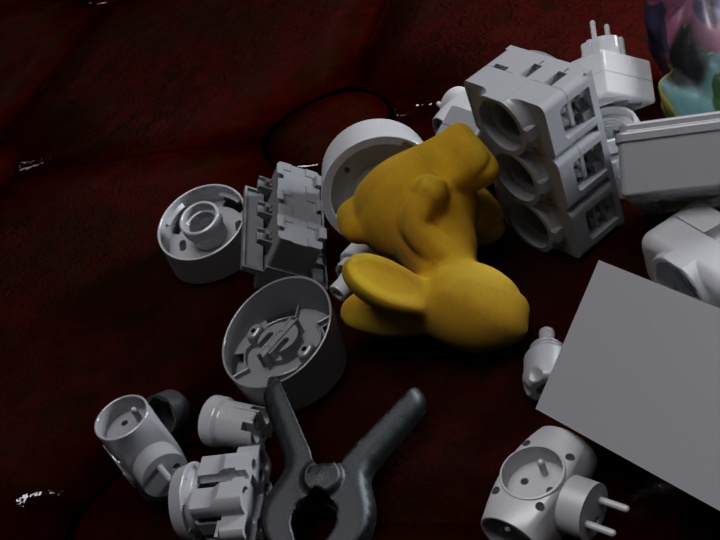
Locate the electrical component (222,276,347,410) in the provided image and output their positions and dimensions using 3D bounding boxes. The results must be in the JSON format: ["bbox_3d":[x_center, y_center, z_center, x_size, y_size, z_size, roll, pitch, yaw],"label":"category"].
[{"bbox_3d":[-0.060,0.061,0.856,0.099,0.064,0.099,-15,38,12],"label":"electrical component"}]

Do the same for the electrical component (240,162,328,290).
[{"bbox_3d":[-0.064,-0.039,0.969,0.079,0.063,0.121,16,36,-16],"label":"electrical component"}]

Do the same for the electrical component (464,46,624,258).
[{"bbox_3d":[0.145,-0.091,0.858,0.062,0.150,0.089,-38,40,-18],"label":"electrical component"}]

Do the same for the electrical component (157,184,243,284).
[{"bbox_3d":[-0.143,-0.032,1.032,0.099,0.064,0.099,-10,53,14],"label":"electrical component"}]

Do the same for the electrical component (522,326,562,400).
[{"bbox_3d":[0.135,0.065,0.774,0.035,0.035,0.061,-10,37,17],"label":"electrical component"}]

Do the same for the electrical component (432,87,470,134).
[{"bbox_3d":[0.104,-0.154,1.043,0.077,0.044,0.079,-34,39,-13],"label":"electrical component"}]

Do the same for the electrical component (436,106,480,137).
[{"bbox_3d":[0.098,-0.096,0.967,0.047,0.066,0.076,29,90,46],"label":"electrical component"}]

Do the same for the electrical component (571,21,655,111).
[{"bbox_3d":[0.211,-0.177,0.924,0.047,0.066,0.076,-18,74,51],"label":"electrical component"}]

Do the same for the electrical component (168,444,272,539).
[{"bbox_3d":[-0.099,0.163,0.762,0.057,0.058,0.078,-9,40,15],"label":"electrical component"}]

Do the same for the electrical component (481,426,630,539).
[{"bbox_3d":[0.128,0.145,0.673,0.079,0.044,0.077,13,51,38],"label":"electrical component"}]

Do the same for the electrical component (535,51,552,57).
[{"bbox_3d":[0.151,-0.146,0.965,0.064,0.099,0.099,-38,39,-26],"label":"electrical component"}]

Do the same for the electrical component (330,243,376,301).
[{"bbox_3d":[0.000,0.000,0.915,0.043,0.043,0.062,18,55,41],"label":"electrical component"}]

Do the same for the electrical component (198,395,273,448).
[{"bbox_3d":[-0.095,0.119,0.828,0.046,0.040,0.040,6,46,25],"label":"electrical component"}]

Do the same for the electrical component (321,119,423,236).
[{"bbox_3d":[0.016,-0.082,0.956,0.108,0.108,0.060,-20,32,5],"label":"electrical component"}]

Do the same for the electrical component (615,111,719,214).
[{"bbox_3d":[0.258,-0.080,0.817,0.109,0.109,0.056,-5,83,23],"label":"electrical component"}]

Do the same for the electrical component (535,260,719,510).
[{"bbox_3d":[0.213,0.078,0.653,0.186,0.060,0.105,27,97,45],"label":"electrical component"}]

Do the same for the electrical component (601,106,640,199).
[{"bbox_3d":[0.213,-0.101,0.911,0.078,0.057,0.058,-43,41,-23],"label":"electrical component"}]

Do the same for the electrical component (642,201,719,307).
[{"bbox_3d":[0.251,-0.001,0.774,0.059,0.053,0.095,-33,38,-11],"label":"electrical component"}]

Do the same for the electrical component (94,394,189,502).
[{"bbox_3d":[-0.154,0.142,0.799,0.044,0.077,0.079,-37,40,-16],"label":"electrical component"}]
